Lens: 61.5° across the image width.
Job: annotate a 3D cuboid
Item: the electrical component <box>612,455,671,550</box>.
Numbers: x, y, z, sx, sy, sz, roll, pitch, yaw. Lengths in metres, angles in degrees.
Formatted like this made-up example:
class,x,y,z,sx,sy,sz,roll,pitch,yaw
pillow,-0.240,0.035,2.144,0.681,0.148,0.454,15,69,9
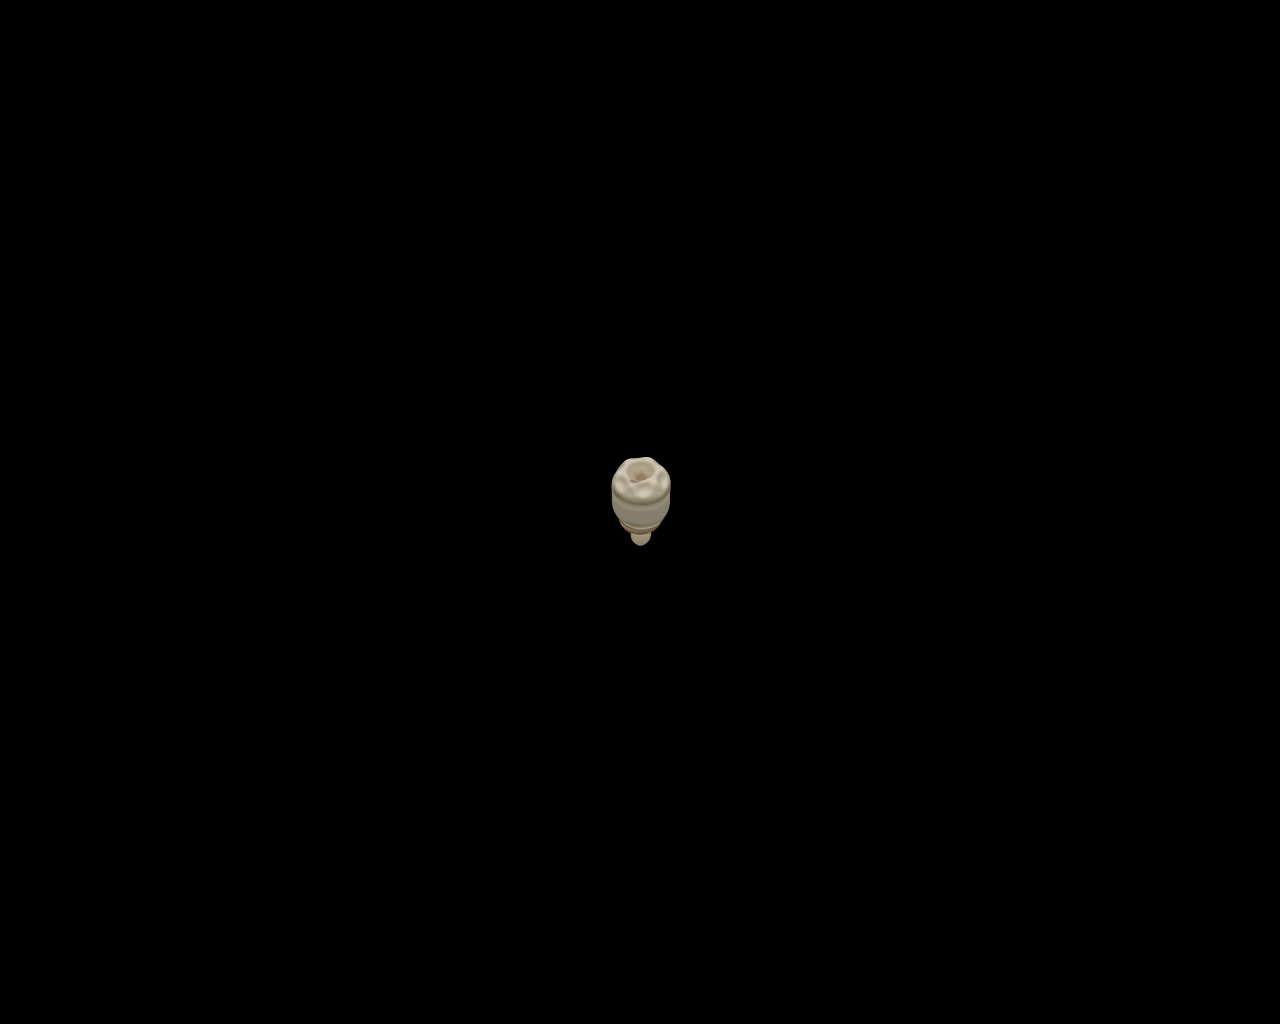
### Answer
class,x,y,z,sx,sy,sz,roll,pitch,yaw
electrical component,0.001,-0.003,0.650,0.035,0.061,0.035,0,43,0
